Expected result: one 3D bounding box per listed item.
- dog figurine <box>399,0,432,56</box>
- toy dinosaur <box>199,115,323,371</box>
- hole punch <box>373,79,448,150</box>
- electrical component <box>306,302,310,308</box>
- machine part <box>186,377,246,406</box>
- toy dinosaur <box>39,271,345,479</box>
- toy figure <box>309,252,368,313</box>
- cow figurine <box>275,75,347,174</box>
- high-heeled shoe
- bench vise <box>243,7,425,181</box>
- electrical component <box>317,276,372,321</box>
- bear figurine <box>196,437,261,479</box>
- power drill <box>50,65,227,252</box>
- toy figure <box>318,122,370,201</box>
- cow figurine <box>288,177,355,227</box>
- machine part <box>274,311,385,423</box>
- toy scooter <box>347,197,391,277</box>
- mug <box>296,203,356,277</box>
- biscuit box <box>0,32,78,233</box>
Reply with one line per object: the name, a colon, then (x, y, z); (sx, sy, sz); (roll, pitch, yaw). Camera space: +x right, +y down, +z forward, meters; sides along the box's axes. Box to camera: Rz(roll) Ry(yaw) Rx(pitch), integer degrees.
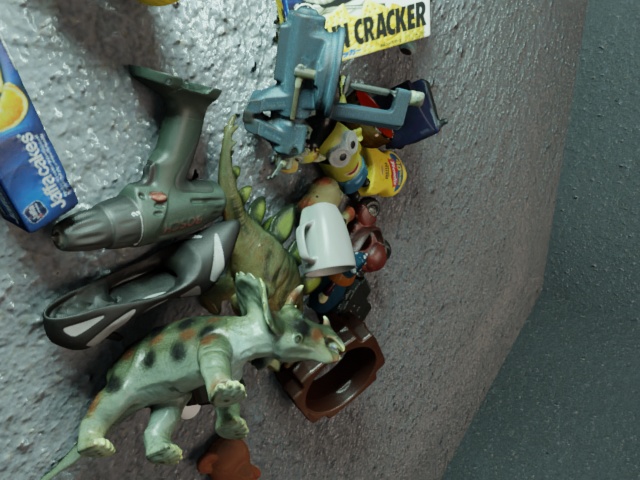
dog figurine: (0.136, -0.442, 0.923); (0.191, 0.109, 0.219); (38, 70, -54)
toy dinosaur: (-0.092, 0.045, 0.840); (0.198, 0.105, 0.470); (-56, 145, -37)
hole punch: (0.158, -0.239, 1.027); (0.092, 0.142, 0.115); (-16, 89, -54)
electrical component: (0.013, 0.083, 1.063); (0.102, 0.045, 0.078); (-35, 132, -43)
machine part: (-0.170, 0.214, 0.829); (0.039, 0.084, 0.138); (-34, 159, 15)
toy dinosaur: (-0.179, 0.162, 0.675); (0.192, 0.405, 0.131); (-98, 166, -48)
toy figure: (0.030, 0.069, 0.940); (0.064, 0.058, 0.154); (-89, -155, -48)
cow figurine: (-0.010, -0.179, 0.841); (0.068, 0.098, 0.167); (0, 106, -63)
high-heeled shoe: (-0.208, 0.037, 0.646); (0.249, 0.086, 0.145); (-47, 156, -11)
bench vise: (0.020, -0.190, 0.740); (0.129, 0.241, 0.223); (-99, -161, -74)
electrical component: (0.058, 0.139, 1.151); (0.134, 0.058, 0.114); (-56, 147, -22)
bear figurine: (-0.136, 0.427, 0.945); (0.120, 0.132, 0.195); (-37, 141, -42)
power drill: (-0.193, -0.091, 0.627); (0.232, 0.086, 0.207); (-8, 109, -57)
toy figure: (0.034, -0.137, 0.949); (0.180, 0.089, 0.082); (54, 48, -63)
cow figurine: (0.002, -0.023, 0.959); (0.127, 0.086, 0.194); (-34, 138, -45)
machine part: (0.021, 0.252, 1.073); (0.201, 0.087, 0.201); (-38, 141, -10)
toy scooter: (0.082, 0.012, 1.106); (0.135, 0.075, 0.183); (-46, 138, -33)
mug: (-0.002, -0.002, 0.826); (0.109, 0.081, 0.107); (8, 68, -49)
biscuit box: (-0.292, -0.105, 0.482); (0.059, 0.063, 0.202); (-43, 138, -35)
